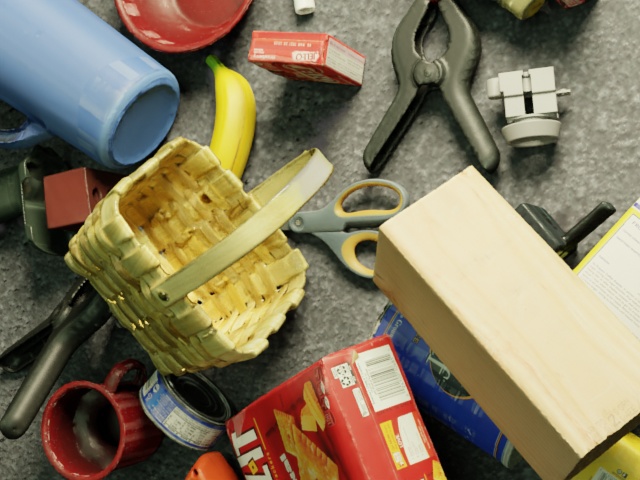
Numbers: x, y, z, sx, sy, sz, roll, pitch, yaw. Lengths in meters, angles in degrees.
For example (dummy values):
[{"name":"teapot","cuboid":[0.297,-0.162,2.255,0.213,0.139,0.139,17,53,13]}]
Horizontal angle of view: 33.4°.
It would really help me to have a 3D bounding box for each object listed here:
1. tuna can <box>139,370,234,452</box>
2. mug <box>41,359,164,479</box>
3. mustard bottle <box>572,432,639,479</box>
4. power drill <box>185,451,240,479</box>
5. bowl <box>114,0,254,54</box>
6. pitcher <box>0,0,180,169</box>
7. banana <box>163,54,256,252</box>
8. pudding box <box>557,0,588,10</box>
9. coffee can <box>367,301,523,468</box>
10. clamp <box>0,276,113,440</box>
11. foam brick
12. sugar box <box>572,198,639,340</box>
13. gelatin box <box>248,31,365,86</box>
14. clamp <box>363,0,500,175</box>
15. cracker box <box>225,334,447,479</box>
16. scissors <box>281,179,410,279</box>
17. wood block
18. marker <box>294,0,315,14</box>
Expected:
[{"name":"tuna can","cuboid":[-0.120,0.150,0.970,0.086,0.086,0.034,45,103,20]},{"name":"mug","cuboid":[-0.196,0.165,1.006,0.093,0.081,0.117,24,98,23]},{"name":"mustard bottle","cuboid":[0.200,0.238,0.836,0.096,0.058,0.192,34,101,18]},{"name":"power drill","cuboid":[-0.149,0.275,0.982,0.188,0.057,0.184,-38,86,20]},{"name":"bowl","cuboid":[-0.115,-0.250,1.004,0.162,0.055,0.162,-1,87,24]},{"name":"pitcher","cuboid":[-0.262,-0.164,1.029,0.243,0.144,0.149,35,129,19]},{"name":"banana","cuboid":[-0.098,-0.074,1.000,0.070,0.037,0.198,14,90,48]},{"name":"pudding box","cuboid":[0.185,-0.250,0.851,0.039,0.090,0.113,-18,80,21]},{"name":"coffee can","cuboid":[0.119,0.101,0.855,0.140,0.102,0.103,31,100,23]},{"name":"clamp","cuboid":[-0.245,0.080,1.034,0.210,0.036,0.165,-52,25,-4]},{"name":"foam brick","cuboid":[-0.221,-0.037,1.030,0.051,0.078,0.053,-10,83,25]},{"name":"sugar box","cuboid":[0.259,0.022,0.816,0.176,0.048,0.093,-47,71,3]},{"name":"gelatin box","cuboid":[-0.010,-0.158,0.934,0.073,0.089,0.030,8,90,24]},{"name":"clamp","cuboid":[0.089,-0.134,0.917,0.120,0.039,0.171,-6,82,18]},{"name":"cracker box","cuboid":[0.011,0.188,0.857,0.214,0.072,0.164,-41,67,56]},{"name":"scissors","cuboid":[-0.006,0.001,0.965,0.202,0.016,0.096,-17,86,28]},{"name":"wood block","cuboid":[0.137,0.061,0.757,0.090,0.091,0.206,-33,67,-16]},{"name":"marker","cuboid":[-0.023,-0.269,0.984,0.020,0.020,0.121,-13,82,23]}]
